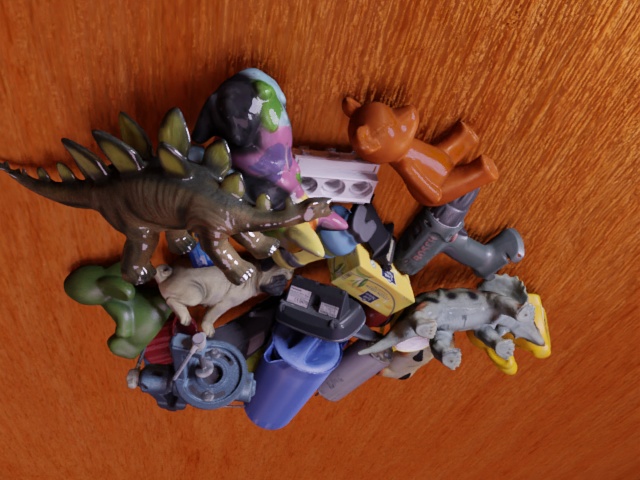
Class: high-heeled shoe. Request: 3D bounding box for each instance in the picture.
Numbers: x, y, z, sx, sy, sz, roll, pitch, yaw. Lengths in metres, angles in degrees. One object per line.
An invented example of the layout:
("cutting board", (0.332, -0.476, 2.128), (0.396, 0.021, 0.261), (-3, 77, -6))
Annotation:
("high-heeled shoe", (-0.148, 0.198, 1.044), (0.248, 0.086, 0.145), (-47, 157, 18))

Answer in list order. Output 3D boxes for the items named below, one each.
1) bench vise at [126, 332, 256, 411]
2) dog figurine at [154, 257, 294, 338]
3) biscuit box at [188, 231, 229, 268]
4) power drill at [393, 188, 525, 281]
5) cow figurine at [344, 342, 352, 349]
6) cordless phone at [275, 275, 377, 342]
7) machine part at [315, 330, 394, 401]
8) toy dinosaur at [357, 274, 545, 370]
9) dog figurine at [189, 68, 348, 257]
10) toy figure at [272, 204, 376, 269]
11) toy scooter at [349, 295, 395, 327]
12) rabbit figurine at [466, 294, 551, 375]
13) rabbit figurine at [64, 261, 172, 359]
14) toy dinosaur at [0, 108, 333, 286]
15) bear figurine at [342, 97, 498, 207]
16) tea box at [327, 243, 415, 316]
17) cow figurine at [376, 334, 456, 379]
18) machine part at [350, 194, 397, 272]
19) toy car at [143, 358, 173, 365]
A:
("bench vise", (-0.217, 0.211, 0.889), (0.224, 0.129, 0.240), (16, 144, 3))
("dog figurine", (-0.158, 0.055, 0.907), (0.190, 0.121, 0.172), (-34, 145, 9))
("biscuit box", (-0.181, -0.041, 0.803), (0.059, 0.063, 0.202), (-8, 141, -4))
("power drill", (0.251, -0.006, 0.920), (0.207, 0.086, 0.232), (13, 137, -31))
("cow figurine", (0.002, 0.245, 1.181), (0.098, 0.068, 0.167), (-25, 137, 26))
("cordless phone", (0.021, 0.137, 0.960), (0.147, 0.088, 0.184), (15, 169, 30))
("machine part", (0.067, 0.257, 1.090), (0.079, 0.079, 0.243), (23, 128, -33))
("toy dinosaur", (0.250, 0.143, 1.010), (0.405, 0.192, 0.131), (1, 104, -10))
("dog figurine", (-0.052, -0.080, 0.674), (0.219, 0.108, 0.191), (40, 131, 0))
("toy figure", (-0.004, -0.006, 0.836), (0.180, 0.089, 0.082), (-12, 103, 43))
("toy scooter", (0.051, 0.131, 1.049), (0.184, 0.075, 0.135), (-19, 138, 18))
("rabbit figurine", (0.407, 0.208, 1.173), (0.173, 0.162, 0.121), (-6, 156, 23))
("rabbit figurine", (-0.343, 0.101, 0.903), (0.170, 0.121, 0.159), (35, 130, -22))
("toy dinosaur", (-0.209, -0.052, 0.650), (0.472, 0.105, 0.198), (0, 120, 21))
("bear figurine", (0.128, -0.132, 0.721), (0.132, 0.120, 0.195), (-34, 129, 22))
("tea box", (0.088, 0.055, 0.946), (0.068, 0.098, 0.169), (-32, 137, 25))
("cow figurine", (0.225, 0.250, 1.217), (0.127, 0.085, 0.195), (20, 130, -23))
("machine part", (0.093, -0.017, 0.887), (0.039, 0.084, 0.138), (-5, 137, 32))
("toy car", (-0.289, 0.264, 1.115), (0.162, 0.103, 0.109), (-3, 139, -11))
